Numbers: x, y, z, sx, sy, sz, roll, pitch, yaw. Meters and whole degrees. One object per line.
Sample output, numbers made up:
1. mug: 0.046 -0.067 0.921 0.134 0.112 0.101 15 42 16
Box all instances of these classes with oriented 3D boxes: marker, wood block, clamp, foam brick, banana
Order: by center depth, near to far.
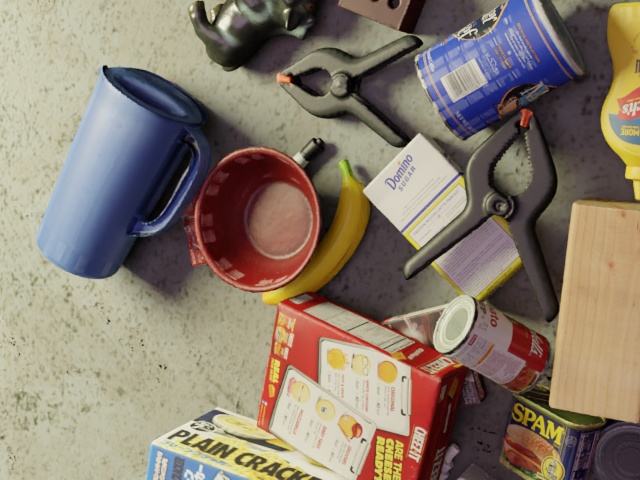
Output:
1. wood block: 0.291 0.066 1.068 0.090 0.090 0.206 8 99 22
2. clamp: 0.176 -0.031 1.091 0.165 0.036 0.210 9 95 16
3. foam brick: 0.069 -0.261 1.147 0.078 0.051 0.053 26 105 18
4. clamp: 0.034 -0.161 1.180 0.172 0.039 0.120 1 90 29
5. banana: 0.005 0.009 1.215 0.070 0.037 0.198 44 110 37
6. marker: -0.040 -0.076 1.231 0.121 0.020 0.020 -42 79 21

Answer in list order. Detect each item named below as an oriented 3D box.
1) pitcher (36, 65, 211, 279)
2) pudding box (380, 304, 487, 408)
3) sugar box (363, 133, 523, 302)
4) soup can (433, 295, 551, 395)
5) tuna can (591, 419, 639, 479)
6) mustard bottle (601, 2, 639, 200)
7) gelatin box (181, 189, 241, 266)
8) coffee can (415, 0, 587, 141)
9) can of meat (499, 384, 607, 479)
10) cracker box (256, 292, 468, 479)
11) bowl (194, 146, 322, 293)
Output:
1. pitcher: -0.234 -0.071 1.257 0.144 0.149 0.243 21 112 -21
2. pudding box: 0.125 0.132 1.173 0.090 0.039 0.113 -16 88 25
3. sugar box: 0.140 -0.022 1.146 0.093 0.048 0.176 -45 75 16
4. soup can: 0.175 0.107 1.091 0.102 0.068 0.069 29 110 -21
5. tuna can: 0.323 0.224 1.102 0.086 0.033 0.086 2 96 23
6. mustard bottle: 0.327 -0.135 1.049 0.096 0.058 0.192 5 98 22
7. gelatin box: -0.125 -0.019 1.267 0.073 0.030 0.089 -13 91 23
8. coffee can: 0.182 -0.179 1.081 0.140 0.102 0.103 -29 84 23
9. can of meat: 0.239 0.208 1.110 0.102 0.057 0.084 26 111 49
10. cracker box: 0.041 0.171 1.166 0.214 0.071 0.164 23 114 30
11. bowl: -0.059 -0.023 1.198 0.162 0.055 0.162 1 91 27
